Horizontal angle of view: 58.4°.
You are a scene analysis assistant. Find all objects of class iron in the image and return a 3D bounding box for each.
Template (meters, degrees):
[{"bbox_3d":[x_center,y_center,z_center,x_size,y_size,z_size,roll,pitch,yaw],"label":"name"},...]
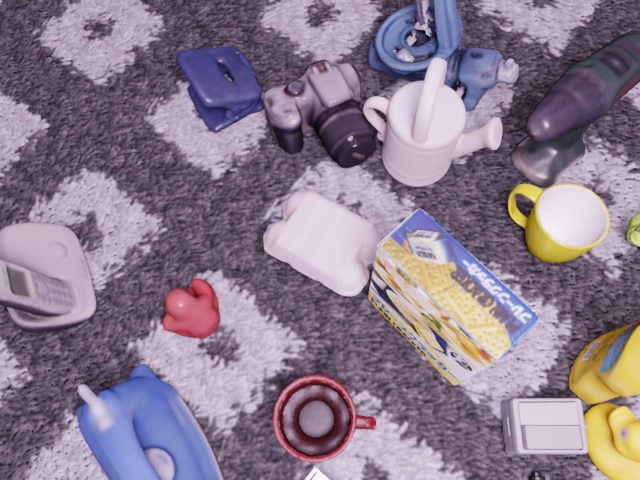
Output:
[{"bbox_3d":[-0.178,0.260,0.625,0.119,0.141,0.258,-36,73,-11],"label":"iron"}]

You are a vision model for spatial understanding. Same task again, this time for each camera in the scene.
[{"bbox_3d":[0.008,-0.169,0.797,0.143,0.101,0.136,-25,71,-7],"label":"camera"}]

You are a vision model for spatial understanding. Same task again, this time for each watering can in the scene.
[{"bbox_3d":[0.144,-0.155,0.738,0.173,0.194,0.101,-2,70,1],"label":"watering can"}]

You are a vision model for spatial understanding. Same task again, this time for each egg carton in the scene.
[{"bbox_3d":[0.007,0.003,0.751,0.150,0.069,0.107,28,73,11],"label":"egg carton"}]

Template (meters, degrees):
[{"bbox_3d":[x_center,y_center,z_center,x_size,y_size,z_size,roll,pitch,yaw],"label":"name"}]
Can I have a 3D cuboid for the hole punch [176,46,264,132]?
[{"bbox_3d":[-0.142,-0.231,0.829,0.101,0.091,0.108,-30,72,-9],"label":"hole punch"}]

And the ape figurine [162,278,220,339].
[{"bbox_3d":[-0.165,0.085,0.714,0.078,0.092,0.076,-35,73,-10],"label":"ape figurine"}]

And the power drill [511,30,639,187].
[{"bbox_3d":[0.319,-0.155,0.726,0.230,0.208,0.075,-41,74,-12],"label":"power drill"}]

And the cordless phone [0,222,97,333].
[{"bbox_3d":[-0.355,0.031,0.689,0.094,0.185,0.147,-24,71,-7],"label":"cordless phone"}]

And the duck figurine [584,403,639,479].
[{"bbox_3d":[0.355,0.234,0.648,0.077,0.086,0.104,-24,71,-7],"label":"duck figurine"}]

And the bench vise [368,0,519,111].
[{"bbox_3d":[0.171,-0.283,0.770,0.207,0.220,0.121,7,70,4],"label":"bench vise"}]
